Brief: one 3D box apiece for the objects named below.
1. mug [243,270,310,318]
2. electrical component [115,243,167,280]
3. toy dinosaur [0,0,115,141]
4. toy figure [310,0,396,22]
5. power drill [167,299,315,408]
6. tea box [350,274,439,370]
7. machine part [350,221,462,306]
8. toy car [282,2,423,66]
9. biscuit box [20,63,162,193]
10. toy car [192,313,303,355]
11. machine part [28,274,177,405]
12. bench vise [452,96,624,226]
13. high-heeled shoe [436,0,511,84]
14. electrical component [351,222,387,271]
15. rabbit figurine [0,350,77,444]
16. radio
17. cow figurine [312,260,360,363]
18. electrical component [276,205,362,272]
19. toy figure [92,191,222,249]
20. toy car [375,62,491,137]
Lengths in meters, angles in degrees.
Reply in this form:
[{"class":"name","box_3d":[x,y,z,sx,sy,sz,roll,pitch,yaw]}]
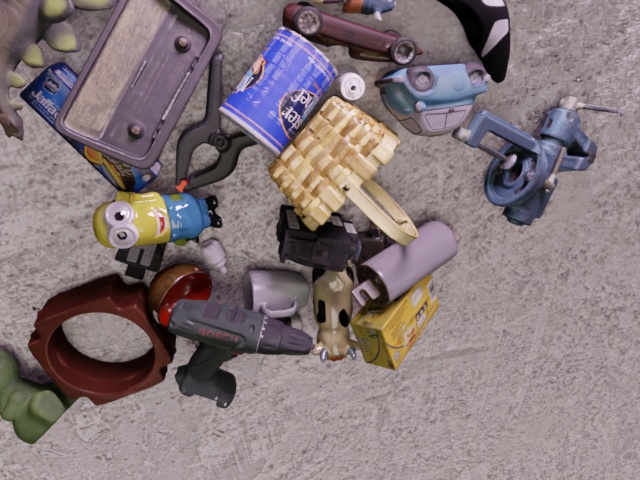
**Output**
[{"class":"mug","box_3d":[-0.070,0.094,0.920,0.107,0.110,0.080,-5,112,-22]},{"class":"electrical component","box_3d":[-0.293,0.020,0.877,0.075,0.048,0.119,22,110,-18]},{"class":"toy dinosaur","box_3d":[-0.343,-0.352,0.624,0.199,0.105,0.470,5,101,2]},{"class":"toy figure","box_3d":[0.030,-0.346,0.731,0.154,0.058,0.064,15,120,-21]},{"class":"power drill","box_3d":[-0.147,0.193,0.890,0.232,0.086,0.207,21,133,-10]},{"class":"tea box","box_3d":[0.133,0.128,0.931,0.169,0.068,0.098,-43,125,-37]},{"class":"machine part","box_3d":[0.146,0.036,0.893,0.243,0.079,0.079,-29,122,-27]},{"class":"toy car","box_3d":[0.045,-0.282,0.748,0.202,0.089,0.053,12,112,-16]},{"class":"biscuit box","box_3d":[-0.324,-0.155,0.774,0.063,0.059,0.202,-36,116,10]},{"class":"toy car","box_3d":[-0.132,0.168,0.974,0.202,0.056,0.073,-1,124,-6]},{"class":"machine part","box_3d":[-0.366,0.171,0.922,0.201,0.087,0.200,-21,119,1]},{"class":"bench vise","box_3d":[0.318,-0.144,0.846,0.240,0.129,0.223,21,110,-22]},{"class":"high-heeled shoe","box_3d":[0.176,-0.318,0.756,0.145,0.086,0.248,-21,114,6]},{"class":"electrical component","box_3d":[0.094,0.014,0.936,0.078,0.045,0.102,-3,118,25]},{"class":"rabbit figurine","box_3d":[-0.534,0.268,0.951,0.170,0.121,0.159,45,111,-7]},{"class":"radio","box_3d":[-0.236,-0.214,0.712,0.131,0.073,0.229,28,93,-24]},{"class":"cow figurine","box_3d":[0.025,0.125,0.934,0.085,0.127,0.194,-2,115,-4]},{"class":"electrical component","box_3d":[-0.002,-0.003,0.870,0.134,0.115,0.058,9,117,-11]},{"class":"toy figure","box_3d":[-0.243,-0.027,0.805,0.180,0.082,0.089,-11,165,-32]},{"class":"toy car","box_3d":[0.164,-0.204,0.791,0.162,0.109,0.102,-7,105,-14]}]
